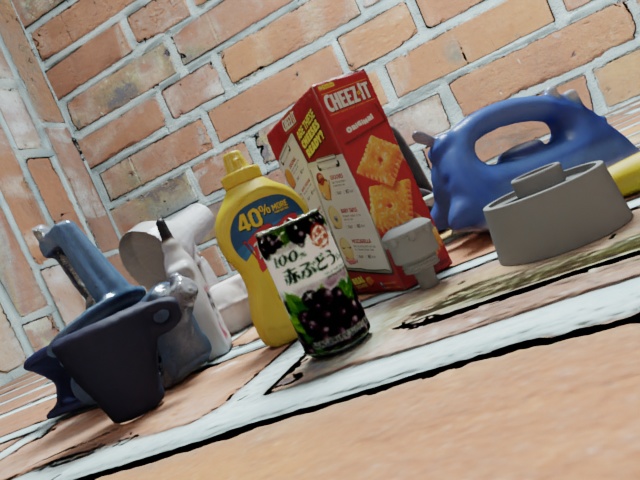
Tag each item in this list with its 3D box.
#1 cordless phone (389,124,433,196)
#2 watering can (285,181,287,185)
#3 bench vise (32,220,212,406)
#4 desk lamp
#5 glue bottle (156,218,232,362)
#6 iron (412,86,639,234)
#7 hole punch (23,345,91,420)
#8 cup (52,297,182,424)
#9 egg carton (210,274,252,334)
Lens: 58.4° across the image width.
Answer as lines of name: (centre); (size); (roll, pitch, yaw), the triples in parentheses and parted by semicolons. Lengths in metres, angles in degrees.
cordless phone: (0.120, -0.085, 0.914); (0.094, 0.185, 0.147); (-26, 3, -34)
watering can: (0.001, -0.040, 1.020); (0.100, 0.194, 0.173); (-23, 3, 29)
bench vise: (-0.223, 0.062, 0.637); (0.207, 0.220, 0.121); (-24, 2, 10)
desk lamp: (-0.218, 0.048, 0.993); (0.117, 0.213, 0.204); (-23, 3, 34)
glue bottle: (-0.153, 0.055, 0.672); (0.037, 0.173, 0.078); (-25, 2, -9)
iron: (0.232, -0.101, 0.645); (0.258, 0.141, 0.118); (-24, 2, -7)
hole punch: (-0.305, 0.165, 0.738); (0.108, 0.091, 0.101); (-23, 3, 24)
cup: (-0.171, 0.111, 0.529); (0.118, 0.095, 0.091); (-24, 2, -3)
egg carton: (-0.109, 0.084, 0.837); (0.107, 0.069, 0.150); (-25, 2, -10)
